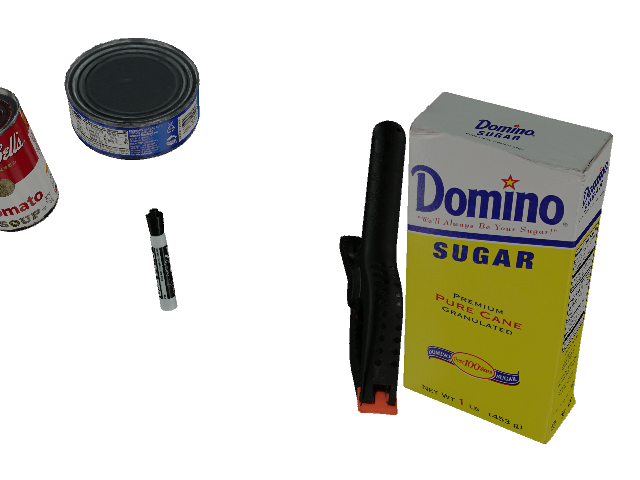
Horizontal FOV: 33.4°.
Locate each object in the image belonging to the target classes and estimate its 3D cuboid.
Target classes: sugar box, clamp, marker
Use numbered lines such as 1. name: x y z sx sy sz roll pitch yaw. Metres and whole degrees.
1. sugar box: 0.092 0.017 0.559 0.093 0.176 0.048 18 42 27
2. clamp: 0.041 0.027 0.794 0.036 0.210 0.165 5 -42 -6
3. marker: -0.176 0.021 1.184 0.020 0.121 0.020 -4 25 2

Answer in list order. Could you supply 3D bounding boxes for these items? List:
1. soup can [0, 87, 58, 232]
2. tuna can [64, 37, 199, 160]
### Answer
1. soup can: -0.261 -0.064 0.869 0.068 0.068 0.102 0 -41 11
2. tuna can: -0.121 -0.092 0.696 0.086 0.086 0.034 0 -41 -4
